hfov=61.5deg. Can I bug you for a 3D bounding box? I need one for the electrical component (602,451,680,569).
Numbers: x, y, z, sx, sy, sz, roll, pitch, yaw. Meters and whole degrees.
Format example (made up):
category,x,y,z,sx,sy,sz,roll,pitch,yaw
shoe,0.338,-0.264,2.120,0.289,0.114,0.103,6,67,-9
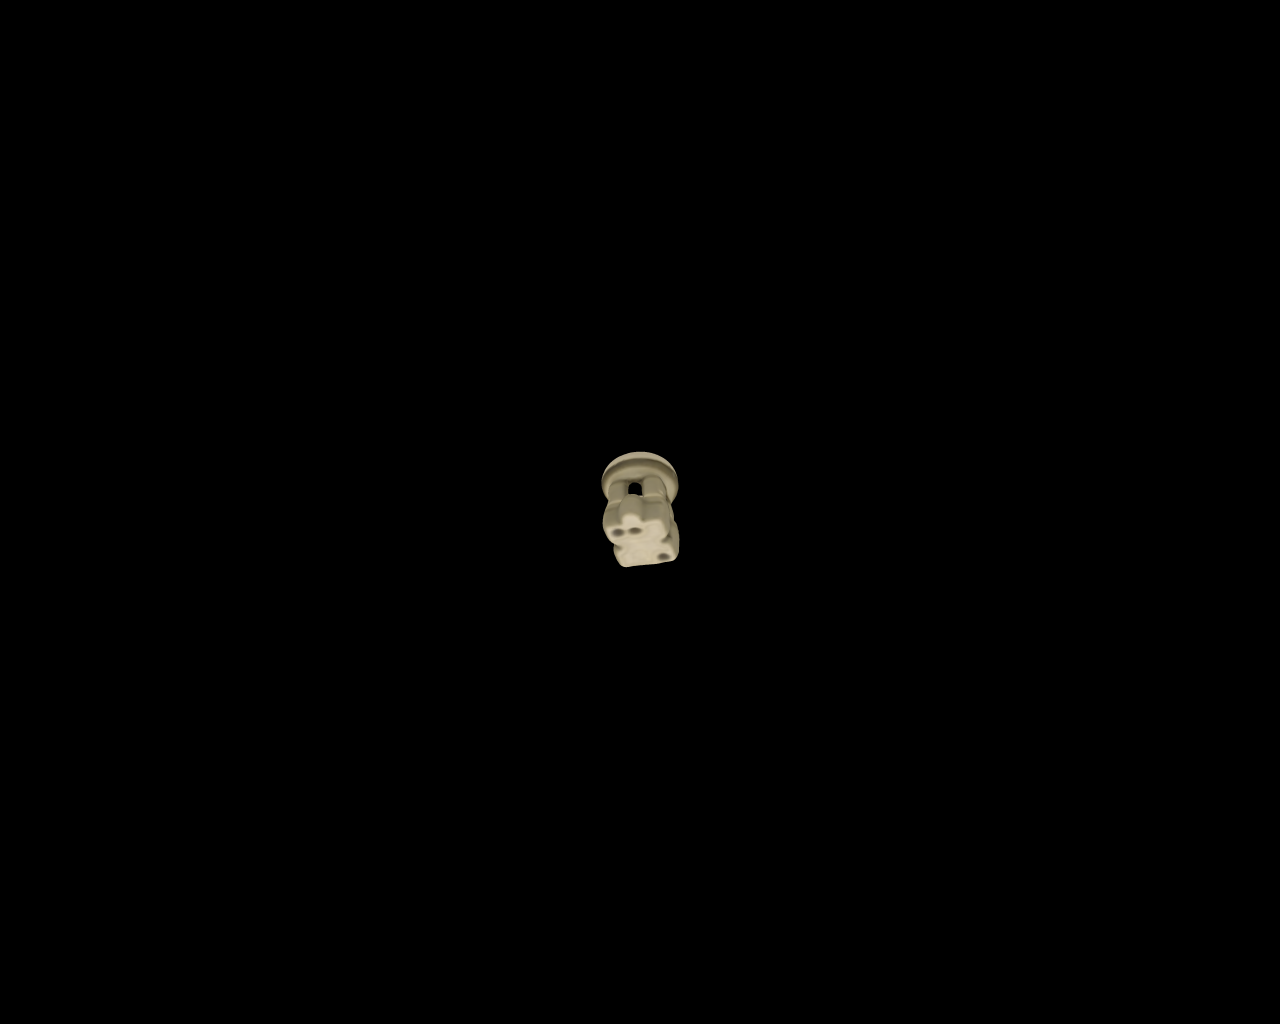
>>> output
category,x,y,z,sx,sy,sz,roll,pitch,yaw
electrical component,0.001,-0.003,0.650,0.048,0.055,0.066,-8,-39,10
